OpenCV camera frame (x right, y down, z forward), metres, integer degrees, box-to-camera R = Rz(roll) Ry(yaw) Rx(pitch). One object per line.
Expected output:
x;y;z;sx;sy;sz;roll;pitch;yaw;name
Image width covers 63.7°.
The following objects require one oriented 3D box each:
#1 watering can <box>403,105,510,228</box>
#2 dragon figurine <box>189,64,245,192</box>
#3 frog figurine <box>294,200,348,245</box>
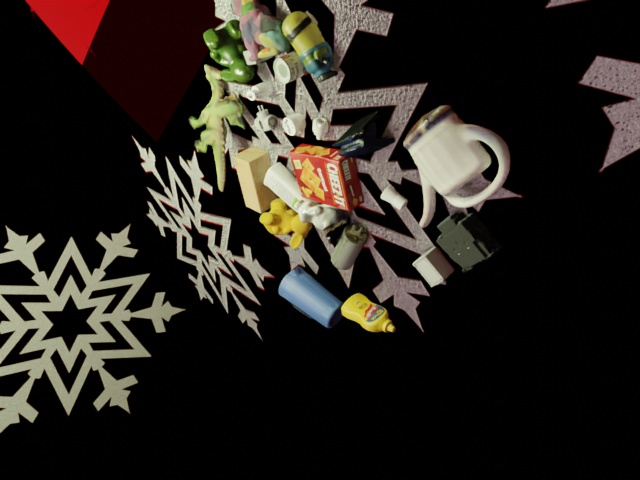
0.267;-0.158;1.143;0.105;0.225;0.342;-33;-4;-31;watering can
-0.326;-0.383;1.729;0.123;0.410;0.241;-16;0;-37;dragon figurine
0.005;-0.080;1.584;0.161;0.121;0.137;49;19;24;frog figurine
